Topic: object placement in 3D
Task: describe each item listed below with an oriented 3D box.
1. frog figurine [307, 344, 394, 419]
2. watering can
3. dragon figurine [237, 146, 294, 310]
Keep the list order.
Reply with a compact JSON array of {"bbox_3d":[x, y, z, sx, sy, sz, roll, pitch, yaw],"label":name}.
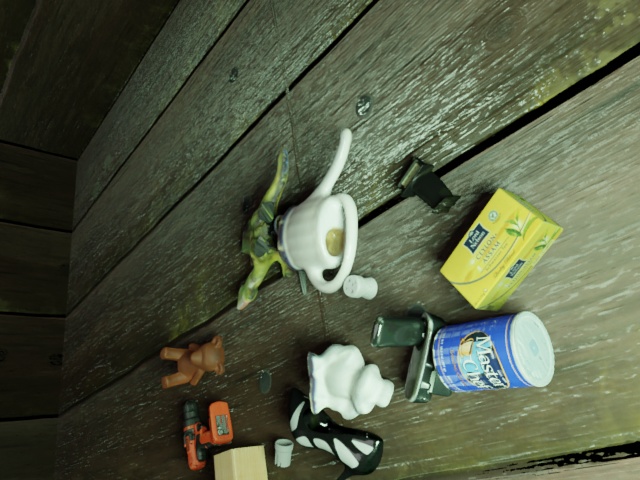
[{"bbox_3d":[0.064,0.271,0.991,0.159,0.120,0.140,-4,64,13],"label":"frog figurine"},{"bbox_3d":[0.003,-0.057,1.133,0.223,0.103,0.351,-12,72,50],"label":"watering can"},{"bbox_3d":[-0.156,-0.024,1.331,0.241,0.122,0.414,-9,71,58],"label":"dragon figurine"}]
